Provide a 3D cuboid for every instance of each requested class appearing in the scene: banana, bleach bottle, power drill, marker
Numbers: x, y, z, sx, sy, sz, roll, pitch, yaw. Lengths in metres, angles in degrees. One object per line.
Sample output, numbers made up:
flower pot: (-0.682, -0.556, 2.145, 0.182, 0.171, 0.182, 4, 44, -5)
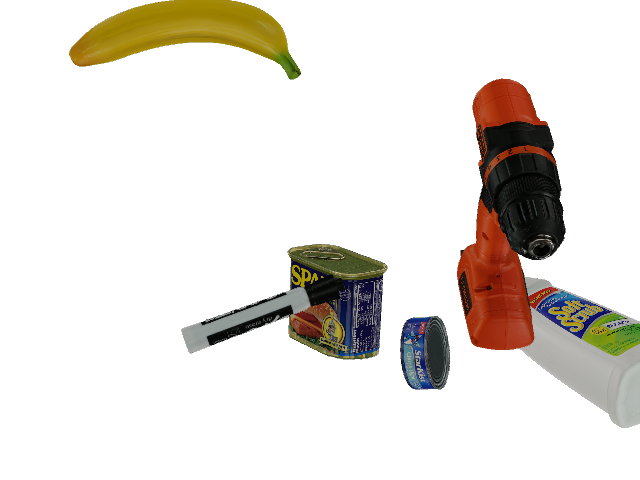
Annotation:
banana: (-0.115, -0.178, 0.921, 0.197, 0.069, 0.037, 2, -33, -2)
bleach bottle: (0.235, 0.091, 1.044, 0.102, 0.068, 0.251, -16, 26, -28)
power drill: (0.146, -0.004, 0.822, 0.057, 0.188, 0.184, 1, 42, 0)
marker: (-0.040, 0.051, 0.763, 0.121, 0.020, 0.020, -20, 3, -7)

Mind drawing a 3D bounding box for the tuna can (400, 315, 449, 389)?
tuna can: (0.123, 0.132, 1.249, 0.034, 0.086, 0.086, -5, -2, 24)

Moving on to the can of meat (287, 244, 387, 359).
can of meat: (0.013, 0.056, 0.984, 0.057, 0.084, 0.102, -8, 18, -35)
